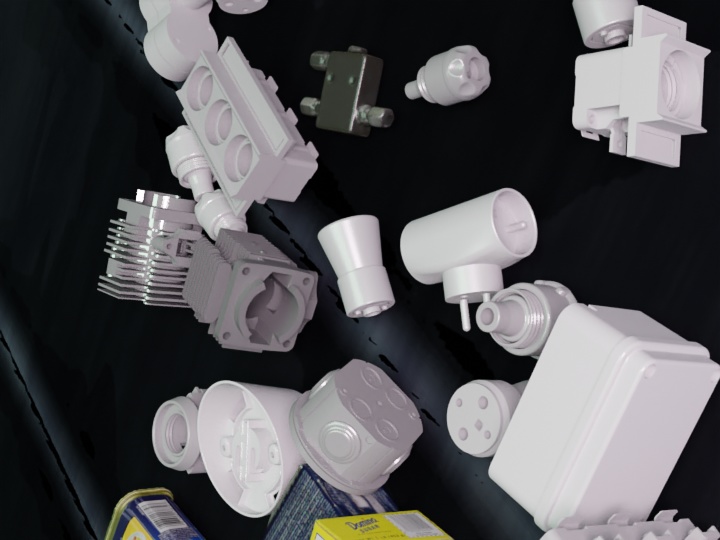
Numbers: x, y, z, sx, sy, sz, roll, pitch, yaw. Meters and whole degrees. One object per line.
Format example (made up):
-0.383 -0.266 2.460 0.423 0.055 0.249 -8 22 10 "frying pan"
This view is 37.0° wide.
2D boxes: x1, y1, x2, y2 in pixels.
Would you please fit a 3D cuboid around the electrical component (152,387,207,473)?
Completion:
-0.127 0.129 0.855 0.058 0.057 0.078 -56 50 27 "electrical component"

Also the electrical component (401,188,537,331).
0.069 -0.003 0.668 0.077 0.044 0.079 -18 72 45 "electrical component"

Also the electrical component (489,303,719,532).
0.130 0.081 0.570 0.057 0.078 0.113 38 113 45 "electrical component"

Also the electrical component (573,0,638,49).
0.138 -0.161 0.616 0.044 0.044 0.065 -25 72 43 "electrical component"

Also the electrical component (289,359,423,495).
-0.003 0.103 0.709 0.051 0.080 0.080 -47 54 27 "electrical component"

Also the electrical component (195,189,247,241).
-0.107 -0.036 0.869 0.061 0.035 0.035 51 121 34 "electrical component"

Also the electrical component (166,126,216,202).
-0.137 -0.087 0.899 0.043 0.043 0.062 -36 62 39 "electrical component"

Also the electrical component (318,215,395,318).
0.000 0.000 0.746 0.044 0.044 0.065 -30 69 41 "electrical component"

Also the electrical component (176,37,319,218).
-0.086 -0.109 0.833 0.078 0.063 0.121 -52 52 30 "electrical component"

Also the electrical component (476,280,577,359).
0.094 0.028 0.625 0.048 0.062 0.048 -7 81 46 "electrical component"

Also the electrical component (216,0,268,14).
-0.098 -0.243 0.874 0.045 0.045 0.055 -22 70 44 "electrical component"

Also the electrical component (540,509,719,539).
0.133 0.158 0.524 0.078 0.121 0.063 -56 47 27 "electrical component"

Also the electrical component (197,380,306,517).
-0.074 0.131 0.792 0.099 0.064 0.099 -6 81 46 "electrical component"

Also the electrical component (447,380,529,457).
0.085 0.087 0.633 0.045 0.055 0.045 -7 81 46 "electrical component"

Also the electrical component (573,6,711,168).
0.153 -0.098 0.592 0.064 0.042 0.081 1 86 49 "electrical component"

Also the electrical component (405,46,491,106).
0.054 -0.124 0.706 0.061 0.035 0.035 -9 79 49 "electrical component"

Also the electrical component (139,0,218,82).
-0.149 -0.239 0.922 0.074 0.052 0.138 -25 67 43 "electrical component"
